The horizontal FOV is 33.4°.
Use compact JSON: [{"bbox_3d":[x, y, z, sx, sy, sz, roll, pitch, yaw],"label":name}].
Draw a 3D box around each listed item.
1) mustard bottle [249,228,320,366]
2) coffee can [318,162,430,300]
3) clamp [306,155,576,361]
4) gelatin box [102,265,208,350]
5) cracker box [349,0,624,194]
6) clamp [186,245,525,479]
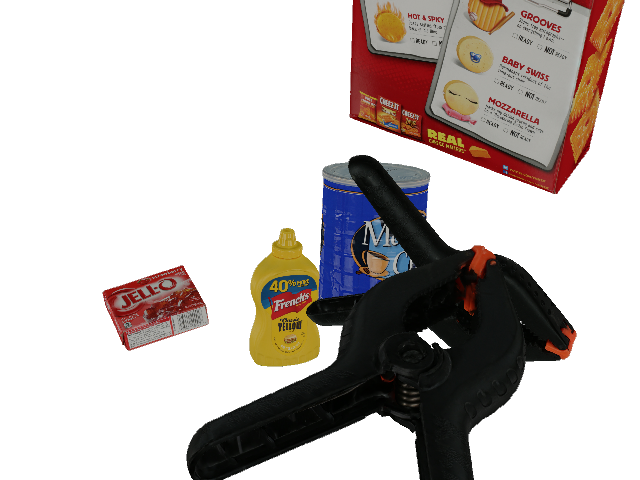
[{"bbox_3d":[-0.047,0.075,1.451,0.096,0.192,0.058,-4,23,-16],"label":"mustard bottle"},{"bbox_3d":[0.050,0.001,1.032,0.103,0.140,0.103,2,14,-1],"label":"coffee can"},{"bbox_3d":[0.093,0.029,0.805,0.210,0.165,0.036,19,39,15],"label":"clamp"},{"bbox_3d":[-0.167,0.067,1.076,0.089,0.030,0.073,-17,38,-17],"label":"gelatin box"},{"bbox_3d":[0.106,-0.154,0.689,0.164,0.214,0.072,24,48,23],"label":"cracker box"},{"bbox_3d":[0.042,0.066,0.436,0.120,0.039,0.171,32,52,22],"label":"clamp"}]
